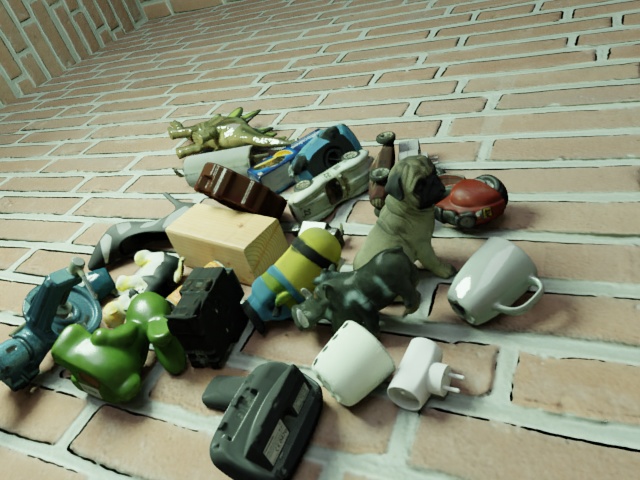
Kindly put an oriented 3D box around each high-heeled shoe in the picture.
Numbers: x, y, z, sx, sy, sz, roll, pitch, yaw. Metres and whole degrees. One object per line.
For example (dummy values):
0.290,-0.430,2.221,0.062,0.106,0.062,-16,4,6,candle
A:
-0.336,0.008,1.080,0.145,0.086,0.249,42,82,19,high-heeled shoe

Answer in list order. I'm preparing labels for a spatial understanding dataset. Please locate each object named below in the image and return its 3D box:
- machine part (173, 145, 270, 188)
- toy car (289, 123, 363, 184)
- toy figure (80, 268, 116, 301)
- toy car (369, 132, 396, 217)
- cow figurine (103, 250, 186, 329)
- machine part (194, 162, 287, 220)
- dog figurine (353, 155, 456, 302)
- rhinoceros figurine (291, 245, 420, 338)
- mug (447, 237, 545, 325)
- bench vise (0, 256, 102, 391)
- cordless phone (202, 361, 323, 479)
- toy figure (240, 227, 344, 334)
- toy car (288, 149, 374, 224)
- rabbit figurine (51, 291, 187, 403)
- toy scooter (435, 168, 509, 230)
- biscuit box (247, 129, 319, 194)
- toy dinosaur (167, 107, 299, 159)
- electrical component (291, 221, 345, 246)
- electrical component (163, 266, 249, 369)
-0.221,-0.166,1.229,0.243,0.079,0.079,-8,37,18,machine part
0.005,-0.157,1.101,0.161,0.109,0.103,-42,16,-12,toy car
-0.455,0.108,0.988,0.154,0.057,0.064,-33,9,-15,toy figure
0.117,-0.126,1.000,0.053,0.089,0.202,-5,39,14,toy car
-0.299,0.089,0.933,0.098,0.068,0.167,0,40,17,cow figurine
-0.145,-0.080,0.998,0.180,0.179,0.056,19,83,42,machine part
0.100,-0.015,0.772,0.172,0.190,0.121,-34,37,-17,dog figurine
0.047,0.077,0.731,0.190,0.112,0.073,-31,25,26,rhinoceros figurine
0.229,0.065,0.706,0.107,0.080,0.110,-41,45,-10,mug
-0.429,0.120,0.835,0.129,0.240,0.223,46,32,14,bench vise
-0.100,0.219,0.665,0.184,0.088,0.146,-7,37,36,cordless phone
-0.041,0.058,0.814,0.180,0.089,0.082,-39,55,-7,toy figure
0.028,-0.102,1.024,0.202,0.073,0.056,-34,34,-19,toy car
-0.278,0.143,0.797,0.159,0.121,0.170,9,46,25,rabbit figurine
0.205,-0.059,0.882,0.135,0.075,0.184,-36,35,-23,toy scooter
-0.055,-0.168,1.165,0.203,0.059,0.063,-34,37,-20,biscuit box
-0.223,-0.259,1.337,0.472,0.104,0.198,23,49,39,toy dinosaur
-0.003,-0.002,0.934,0.102,0.045,0.078,-1,67,29,electrical component
-0.161,0.105,0.799,0.058,0.114,0.134,0,41,22,electrical component
